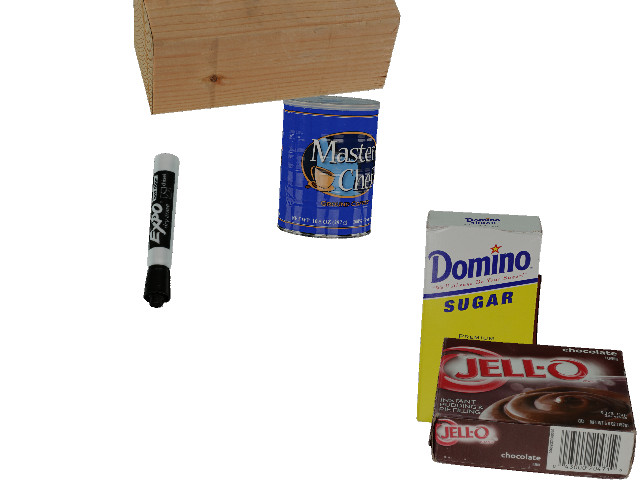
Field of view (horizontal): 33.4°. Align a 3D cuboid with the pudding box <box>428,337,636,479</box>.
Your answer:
[{"bbox_3d":[0.124,0.097,0.632,0.113,0.039,0.090,5,26,8],"label":"pudding box"}]

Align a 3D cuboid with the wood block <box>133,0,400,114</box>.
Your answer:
[{"bbox_3d":[-0.048,-0.178,0.905,0.205,0.090,0.091,-8,-34,-15],"label":"wood block"}]

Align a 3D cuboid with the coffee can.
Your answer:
[{"bbox_3d":[0.008,-0.081,1.138,0.103,0.140,0.103,3,12,-1],"label":"coffee can"}]

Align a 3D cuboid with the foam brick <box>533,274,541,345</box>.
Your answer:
[{"bbox_3d":[0.191,0.071,1.103,0.053,0.078,0.051,14,19,43],"label":"foam brick"}]

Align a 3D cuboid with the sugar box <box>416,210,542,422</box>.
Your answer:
[{"bbox_3d":[0.129,0.066,0.880,0.093,0.176,0.048,3,21,7],"label":"sugar box"}]

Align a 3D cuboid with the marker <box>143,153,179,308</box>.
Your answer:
[{"bbox_3d":[-0.114,-0.008,0.768,0.020,0.121,0.020,0,-29,0],"label":"marker"}]
